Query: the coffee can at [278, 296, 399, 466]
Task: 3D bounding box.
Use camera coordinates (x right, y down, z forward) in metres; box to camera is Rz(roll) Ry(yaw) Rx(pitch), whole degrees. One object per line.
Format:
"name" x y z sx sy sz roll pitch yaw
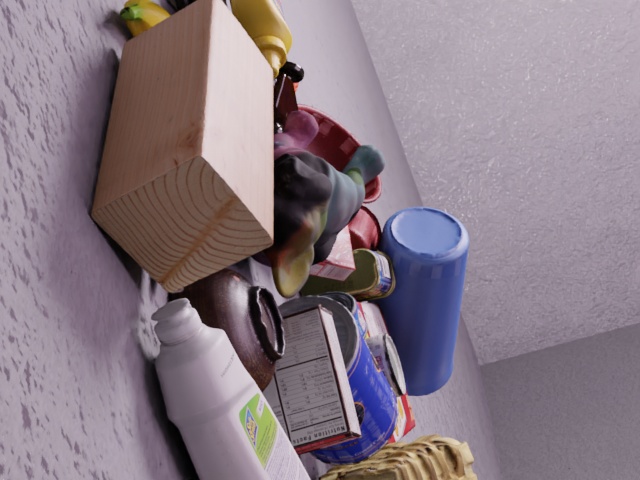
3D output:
"coffee can" 0.005 0.131 0.977 0.140 0.103 0.103 62 16 -49

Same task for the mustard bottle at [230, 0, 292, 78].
"mustard bottle" -0.064 -0.235 1.073 0.096 0.058 0.191 71 7 -55

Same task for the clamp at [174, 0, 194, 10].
"clamp" -0.102 -0.187 0.954 0.210 0.036 0.164 -120 -172 -55

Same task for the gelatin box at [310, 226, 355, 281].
"gelatin box" -0.008 0.001 1.187 0.089 0.030 0.073 12 52 -29

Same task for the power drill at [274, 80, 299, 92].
"power drill" -0.071 -0.242 1.228 0.184 0.057 0.188 -55 141 -74

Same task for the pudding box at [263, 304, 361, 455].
"pudding box" -0.023 0.120 0.878 0.039 0.090 0.113 44 31 -68

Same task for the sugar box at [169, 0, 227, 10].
"sugar box" -0.137 -0.310 1.087 0.093 0.048 0.176 42 31 -72

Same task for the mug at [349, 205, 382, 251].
"mug" 0.026 0.017 1.348 0.081 0.093 0.117 -66 169 -67

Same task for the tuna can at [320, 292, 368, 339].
"tuna can" 0.003 0.090 1.082 0.086 0.086 0.033 -87 155 -62

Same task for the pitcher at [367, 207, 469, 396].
"pitcher" 0.125 0.072 1.392 0.149 0.144 0.243 54 -30 41

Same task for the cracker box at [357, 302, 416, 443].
"cracker box" 0.044 0.158 1.237 0.213 0.072 0.164 15 58 -77

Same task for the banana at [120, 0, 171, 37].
"banana" -0.124 -0.137 0.912 0.197 0.037 0.069 62 29 -44

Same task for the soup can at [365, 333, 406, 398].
"soup can" 0.030 0.141 1.095 0.068 0.102 0.068 -17 90 -80

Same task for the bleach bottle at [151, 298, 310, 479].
"bleach bottle" -0.053 0.152 0.753 0.102 0.068 0.251 -80 150 -68

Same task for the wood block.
"wood block" -0.092 -0.076 0.772 0.090 0.091 0.206 51 23 -36

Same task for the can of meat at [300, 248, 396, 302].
"can of meat" 0.031 0.045 1.258 0.084 0.102 0.057 23 56 -74

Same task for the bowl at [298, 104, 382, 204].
"bowl" 0.000 -0.093 1.335 0.162 0.055 0.162 31 33 -24
